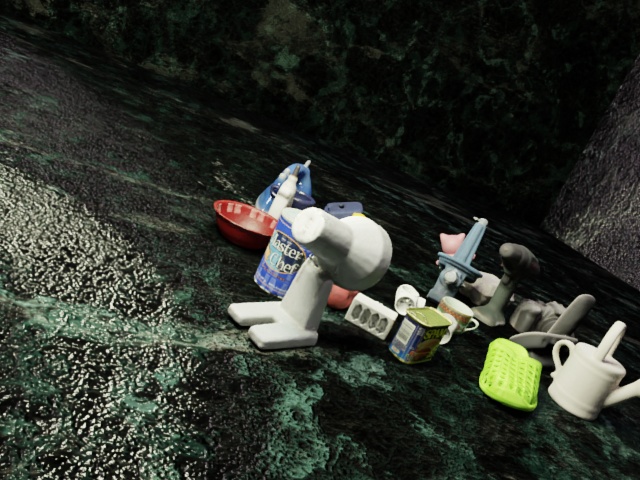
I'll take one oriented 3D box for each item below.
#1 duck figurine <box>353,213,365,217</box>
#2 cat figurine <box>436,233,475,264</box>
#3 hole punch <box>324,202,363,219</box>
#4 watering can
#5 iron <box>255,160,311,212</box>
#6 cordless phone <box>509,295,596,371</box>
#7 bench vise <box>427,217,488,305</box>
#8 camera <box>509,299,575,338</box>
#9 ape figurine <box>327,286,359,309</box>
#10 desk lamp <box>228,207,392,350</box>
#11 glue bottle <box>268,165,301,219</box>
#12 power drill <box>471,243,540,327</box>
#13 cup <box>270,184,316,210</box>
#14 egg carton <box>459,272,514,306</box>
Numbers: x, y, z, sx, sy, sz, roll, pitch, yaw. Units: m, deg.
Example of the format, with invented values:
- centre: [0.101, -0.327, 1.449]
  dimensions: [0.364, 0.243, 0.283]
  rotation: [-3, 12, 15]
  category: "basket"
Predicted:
- centre: [0.087, -0.032, 1.519]
  dimensions: [0.105, 0.086, 0.077]
  rotation: [20, 17, -16]
  category: "duck figurine"
- centre: [0.405, 0.037, 1.705]
  dimensions: [0.067, 0.118, 0.127]
  rotation: [7, 23, -46]
  category: "cat figurine"
- centre: [0.061, -0.073, 1.598]
  dimensions: [0.101, 0.091, 0.108]
  rotation: [22, 16, -10]
  category: "hole punch"
- centre: [0.543, 0.247, 1.110]
  dimensions: [0.172, 0.194, 0.101]
  rotation: [29, 17, 14]
  category: "watering can"
- centre: [-0.086, -0.140, 1.504]
  dimensions: [0.118, 0.141, 0.259]
  rotation: [27, 16, 9]
  category: "iron"
- centre: [0.521, 0.191, 1.271]
  dimensions: [0.148, 0.185, 0.093]
  rotation: [13, 20, -36]
  category: "cordless phone"
- centre: [0.351, 0.057, 1.380]
  dimensions: [0.121, 0.220, 0.207]
  rotation: [24, 16, -2]
  category: "bench vise"
- centre: [0.571, 0.212, 1.426]
  dimensions: [0.143, 0.101, 0.137]
  rotation: [23, 16, -6]
  category: "camera"
- centre: [0.040, 0.080, 1.088]
  dimensions: [0.077, 0.092, 0.076]
  rotation: [28, 16, 10]
  category: "ape figurine"
- centre: [-0.005, 0.054, 0.887]
  dimensions: [0.117, 0.213, 0.204]
  rotation: [37, 20, 36]
  category: "desk lamp"
- centre: [-0.082, -0.093, 1.306]
  dimensions: [0.037, 0.173, 0.078]
  rotation: [26, 16, 5]
  category: "glue bottle"
- centre: [0.454, 0.106, 1.397]
  dimensions: [0.075, 0.208, 0.230]
  rotation: [36, 19, 34]
  category: "power drill"
- centre: [-0.081, -0.077, 1.398]
  dimensions: [0.117, 0.095, 0.092]
  rotation: [27, 16, 8]
  category: "cup"
- centre: [0.450, 0.135, 1.549]
  dimensions: [0.151, 0.069, 0.107]
  rotation: [12, 20, -36]
  category: "egg carton"
